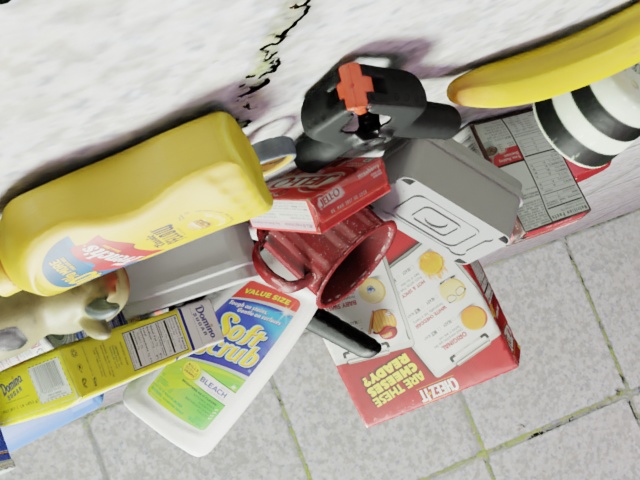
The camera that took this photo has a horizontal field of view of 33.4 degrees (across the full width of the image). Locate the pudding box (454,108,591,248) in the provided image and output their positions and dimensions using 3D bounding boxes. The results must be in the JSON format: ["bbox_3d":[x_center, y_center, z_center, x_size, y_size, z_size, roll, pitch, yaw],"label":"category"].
[{"bbox_3d":[0.180,-0.057,0.959,0.089,0.113,0.039,-16,167,-34],"label":"pudding box"}]

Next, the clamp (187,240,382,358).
[{"bbox_3d":[-0.045,0.047,1.005,0.210,0.164,0.036,-13,-170,17],"label":"clamp"}]

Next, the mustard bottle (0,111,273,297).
[{"bbox_3d":[-0.128,-0.012,0.638,0.191,0.058,0.096,-21,164,5],"label":"mustard bottle"}]

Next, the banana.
[{"bbox_3d":[0.185,-0.135,0.743,0.198,0.037,0.069,-25,151,14],"label":"banana"}]

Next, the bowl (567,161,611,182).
[{"bbox_3d":[0.273,-0.091,1.204,0.162,0.055,0.162,-21,173,-3],"label":"bowl"}]

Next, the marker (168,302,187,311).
[{"bbox_3d":[-0.130,0.037,0.965,0.020,0.020,0.121,-19,150,-17],"label":"marker"}]

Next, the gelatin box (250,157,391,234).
[{"bbox_3d":[-0.003,-0.034,0.782,0.073,0.030,0.089,-31,-160,-31],"label":"gelatin box"}]

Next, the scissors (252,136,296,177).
[{"bbox_3d":[-0.087,-0.034,0.762,0.096,0.016,0.202,-12,172,-34],"label":"scissors"}]

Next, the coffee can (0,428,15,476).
[{"bbox_3d":[-0.302,0.124,0.803,0.103,0.140,0.103,-21,172,-3],"label":"coffee can"}]

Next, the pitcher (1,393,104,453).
[{"bbox_3d":[-0.336,0.150,1.007,0.242,0.149,0.145,-23,157,-10],"label":"pitcher"}]

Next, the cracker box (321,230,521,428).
[{"bbox_3d":[0.074,0.049,1.030,0.164,0.213,0.072,-25,-175,18],"label":"cracker box"}]

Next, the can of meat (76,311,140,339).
[{"bbox_3d":[-0.195,0.078,0.981,0.057,0.084,0.102,-21,173,-2],"label":"can of meat"}]

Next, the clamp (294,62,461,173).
[{"bbox_3d":[0.040,-0.081,0.690,0.120,0.039,0.171,-18,175,-3],"label":"clamp"}]

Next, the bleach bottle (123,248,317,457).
[{"bbox_3d":[-0.069,0.071,0.962,0.251,0.102,0.068,-54,177,13],"label":"bleach bottle"}]

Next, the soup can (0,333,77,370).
[{"bbox_3d":[-0.269,0.087,0.909,0.102,0.068,0.068,-23,172,9],"label":"soup can"}]

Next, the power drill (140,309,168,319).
[{"bbox_3d":[-0.150,0.067,1.145,0.185,0.057,0.187,-20,170,16],"label":"power drill"}]

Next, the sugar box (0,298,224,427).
[{"bbox_3d":[-0.166,0.093,0.846,0.093,0.048,0.175,-20,-179,33],"label":"sugar box"}]

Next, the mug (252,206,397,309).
[{"bbox_3d":[-0.006,0.001,0.863,0.117,0.081,0.093,-35,158,-33],"label":"mug"}]
